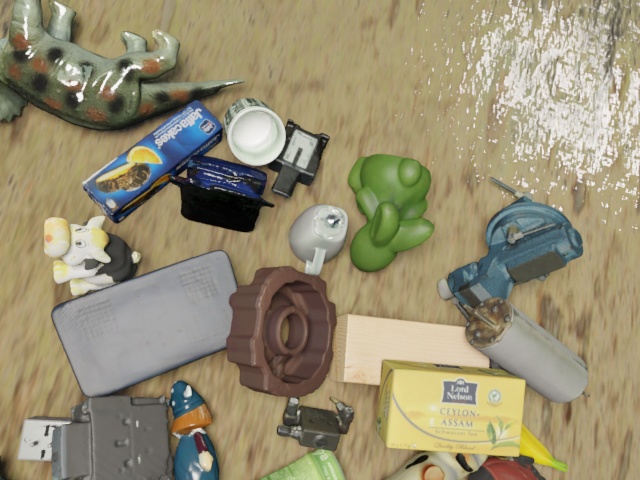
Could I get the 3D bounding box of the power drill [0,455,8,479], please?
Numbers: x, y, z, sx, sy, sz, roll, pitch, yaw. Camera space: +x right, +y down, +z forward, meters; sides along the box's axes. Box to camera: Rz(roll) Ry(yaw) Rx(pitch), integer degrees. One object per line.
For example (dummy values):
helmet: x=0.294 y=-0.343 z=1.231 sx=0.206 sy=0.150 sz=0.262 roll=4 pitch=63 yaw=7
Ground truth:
power drill: x=-0.348 y=0.367 z=0.609 sx=0.207 sy=0.086 sz=0.232 roll=41 pitch=70 yaw=-7

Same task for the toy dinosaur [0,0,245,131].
toy dinosaur: x=-0.323 y=-0.218 z=0.733 sx=0.405 sy=0.131 sz=0.192 roll=19 pitch=92 yaw=-10

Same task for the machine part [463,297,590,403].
machine part: x=0.280 y=0.150 z=0.725 sx=0.243 sy=0.079 sz=0.079 roll=34 pitch=72 yaw=-22

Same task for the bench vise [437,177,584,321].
bench vise: x=0.284 y=0.010 z=0.809 sx=0.129 sy=0.223 sz=0.241 roll=38 pitch=43 yaw=-7

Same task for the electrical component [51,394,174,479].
electrical component: x=-0.246 y=0.246 z=0.638 sx=0.134 sy=0.058 sz=0.115 roll=11 pitch=55 yaw=-45

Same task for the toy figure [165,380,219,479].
toy figure: x=-0.165 y=0.257 z=0.690 sx=0.064 sy=0.057 sz=0.154 roll=-19 pitch=63 yaw=12

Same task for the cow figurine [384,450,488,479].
cow figurine: x=0.146 y=0.325 z=0.728 sx=0.195 sy=0.127 sz=0.085 roll=-38 pitch=86 yaw=-3

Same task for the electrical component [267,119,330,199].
electrical component: x=-0.038 y=-0.114 z=0.809 sx=0.075 sy=0.048 sz=0.119 roll=20 pitch=75 yaw=-7

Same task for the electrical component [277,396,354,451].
electrical component: x=-0.005 y=0.243 z=0.732 sx=0.102 sy=0.078 sz=0.045 roll=14 pitch=99 yaw=-4

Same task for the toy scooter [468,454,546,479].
toy scooter: x=0.300 y=0.376 z=0.764 sx=0.135 sy=0.075 sz=0.184 roll=-27 pitch=88 yaw=-16

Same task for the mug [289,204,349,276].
mug: x=-0.002 y=-0.002 z=0.763 sx=0.081 sy=0.107 sz=0.109 roll=19 pitch=73 yaw=-6

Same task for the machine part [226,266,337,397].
machine part: x=-0.047 y=0.120 z=0.710 sx=0.179 sy=0.056 sz=0.179 roll=8 pitch=79 yaw=-51

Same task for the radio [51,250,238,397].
radio: x=-0.214 y=0.110 z=0.710 sx=0.230 sy=0.073 sz=0.131 roll=-20 pitch=84 yaw=-14

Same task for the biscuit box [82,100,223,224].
biscuit box: x=-0.230 y=-0.112 z=0.759 sx=0.203 sy=0.063 sz=0.059 roll=-44 pitch=91 yaw=-17

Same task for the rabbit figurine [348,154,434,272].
rabbit figurine: x=0.104 y=-0.029 z=0.784 sx=0.121 sy=0.159 sz=0.170 roll=18 pitch=90 yaw=-18

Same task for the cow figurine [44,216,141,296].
cow figurine: x=-0.278 y=0.018 z=0.666 sx=0.098 sy=0.167 sz=0.068 roll=-6 pitch=74 yaw=-12

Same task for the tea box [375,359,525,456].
tea box: x=0.162 y=0.209 z=0.676 sx=0.170 sy=0.068 sz=0.098 roll=5 pitch=88 yaw=-6

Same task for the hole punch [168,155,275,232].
hole punch: x=-0.131 y=-0.078 z=0.751 sx=0.142 sy=0.115 sz=0.092 roll=16 pitch=67 yaw=-9
